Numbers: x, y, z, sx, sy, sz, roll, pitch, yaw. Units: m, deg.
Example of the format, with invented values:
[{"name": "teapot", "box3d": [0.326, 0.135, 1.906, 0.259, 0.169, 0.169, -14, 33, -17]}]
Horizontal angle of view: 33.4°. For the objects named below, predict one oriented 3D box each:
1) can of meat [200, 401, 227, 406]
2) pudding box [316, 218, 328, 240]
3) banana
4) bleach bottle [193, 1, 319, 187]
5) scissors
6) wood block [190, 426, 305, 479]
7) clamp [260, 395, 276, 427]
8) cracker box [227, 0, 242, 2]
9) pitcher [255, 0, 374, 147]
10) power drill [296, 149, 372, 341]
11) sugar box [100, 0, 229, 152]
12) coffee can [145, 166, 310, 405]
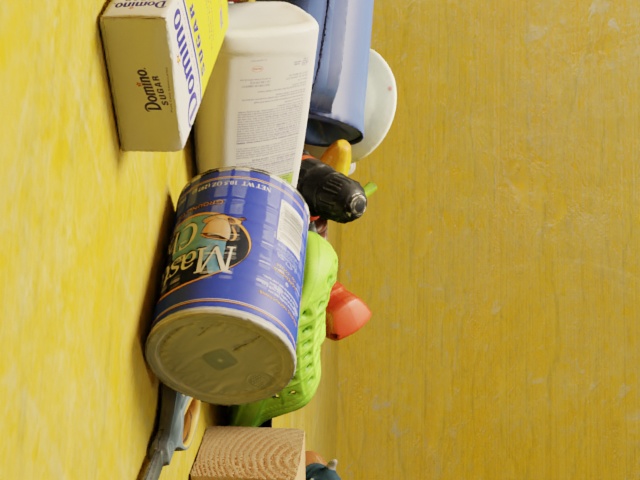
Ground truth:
[{"name": "can of meat", "box3d": [-0.079, 0.075, 0.876, 0.102, 0.057, 0.084, -77, 169, -66]}, {"name": "pudding box", "box3d": [-0.036, -0.011, 1.180, 0.039, 0.090, 0.113, 89, 3, -51]}, {"name": "banana", "box3d": [0.016, -0.056, 1.107, 0.069, 0.037, 0.197, -55, 168, -1]}, {"name": "bleach bottle", "box3d": [-0.064, -0.067, 0.886, 0.068, 0.102, 0.251, 45, -44, 45]}, {"name": "scissors", "box3d": [-0.110, 0.127, 0.747, 0.201, 0.016, 0.096, -54, 144, -83]}, {"name": "wood block", "box3d": [-0.059, 0.278, 0.948, 0.090, 0.091, 0.206, -76, 166, -71]}, {"name": "clamp", "box3d": [-0.061, 0.133, 1.177, 0.165, 0.036, 0.210, 103, -11, -65]}, {"name": "cracker box", "box3d": [-0.067, -0.298, 0.834, 0.164, 0.072, 0.214, -74, 163, -75]}, {"name": "pitcher", "box3d": [-0.004, -0.222, 1.061, 0.144, 0.149, 0.243, 19, 76, -57]}, {"name": "power drill", "box3d": [-0.007, 0.001, 1.008, 0.185, 0.057, 0.187, 26, -41, 48]}, {"name": "sugar box", "box3d": [-0.094, -0.141, 0.690, 0.176, 0.048, 0.093, -85, 174, -52]}, {"name": "coffee can", "box3d": [-0.063, 0.031, 0.764, 0.103, 0.103, 0.140, 86, 7, -47]}]
